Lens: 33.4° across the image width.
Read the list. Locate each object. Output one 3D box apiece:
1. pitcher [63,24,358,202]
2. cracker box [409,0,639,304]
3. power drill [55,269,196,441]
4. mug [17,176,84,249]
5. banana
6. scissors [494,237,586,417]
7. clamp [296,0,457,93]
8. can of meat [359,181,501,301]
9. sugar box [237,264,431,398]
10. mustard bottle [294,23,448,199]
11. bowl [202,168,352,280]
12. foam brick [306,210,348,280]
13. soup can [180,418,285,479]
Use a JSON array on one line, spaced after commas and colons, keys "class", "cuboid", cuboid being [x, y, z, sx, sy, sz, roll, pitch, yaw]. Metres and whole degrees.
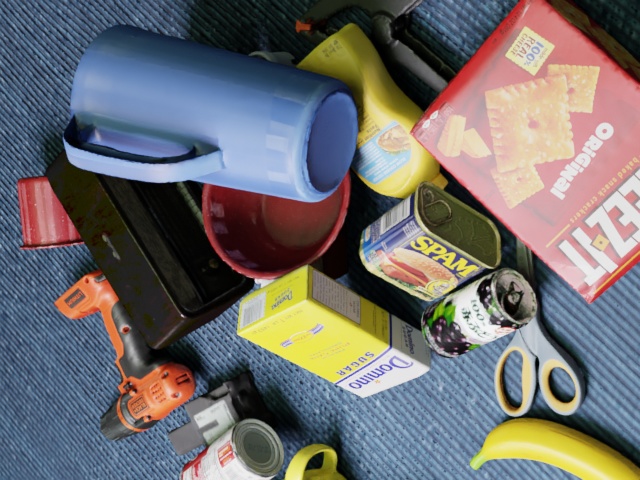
[{"class": "pitcher", "cuboid": [-0.098, -0.104, 0.949, 0.243, 0.144, 0.149, 15, 85, 28]}, {"class": "cracker box", "cuboid": [0.203, -0.079, 0.872, 0.214, 0.072, 0.164, 44, 122, 5]}, {"class": "power drill", "cuboid": [-0.237, 0.134, 1.252, 0.185, 0.057, 0.188, -35, 82, 42]}, {"class": "mug", "cuboid": [-0.310, -0.036, 1.249, 0.117, 0.093, 0.081, -172, 75, -70]}, {"class": "banana", "cuboid": [0.232, 0.205, 0.970, 0.198, 0.037, 0.069, 16, 124, 31]}, {"class": "scissors", "cuboid": [0.205, 0.074, 0.963, 0.096, 0.016, 0.202, 20, 113, 31]}, {"class": "clamp", "cuboid": [0.069, -0.204, 0.969, 0.210, 0.036, 0.164, 17, 120, 32]}, {"class": "can of meat", "cuboid": [0.099, 0.005, 0.969, 0.102, 0.057, 0.084, 29, 136, -26]}, {"class": "sugar box", "cuboid": [0.016, 0.091, 1.008, 0.094, 0.176, 0.048, -28, 43, 36]}, {"class": "mustard bottle", "cuboid": [0.056, -0.099, 0.981, 0.191, 0.058, 0.096, 51, 138, -4]}, {"class": "bowl", "cuboid": [-0.031, -0.039, 1.011, 0.162, 0.055, 0.162, -6, 79, 29]}, {"class": "foam brick", "cuboid": [-0.007, 0.001, 1.068, 0.053, 0.051, 0.078, 5, 106, 31]}, {"class": "soup can", "cuboid": [-0.093, 0.240, 1.124, 0.102, 0.068, 0.068, -42, 78, 35]}]
